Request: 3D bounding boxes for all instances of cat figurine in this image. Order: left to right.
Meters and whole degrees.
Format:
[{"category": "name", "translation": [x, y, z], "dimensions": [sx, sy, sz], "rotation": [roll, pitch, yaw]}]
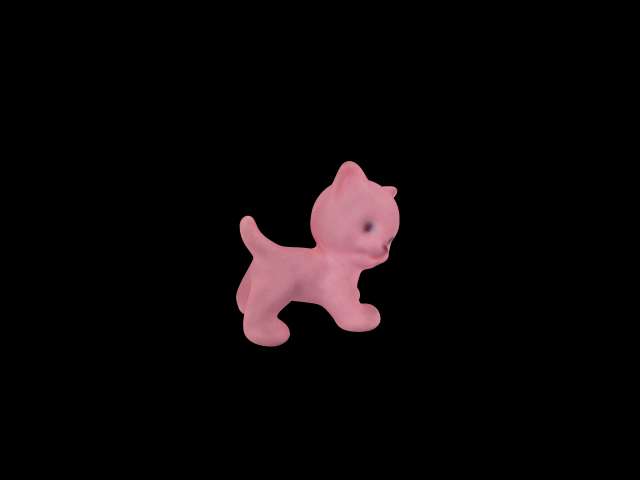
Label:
[{"category": "cat figurine", "translation": [0.004, 0.001, 0.400], "dimensions": [0.128, 0.118, 0.067], "rotation": [-7, 21, -18]}]
